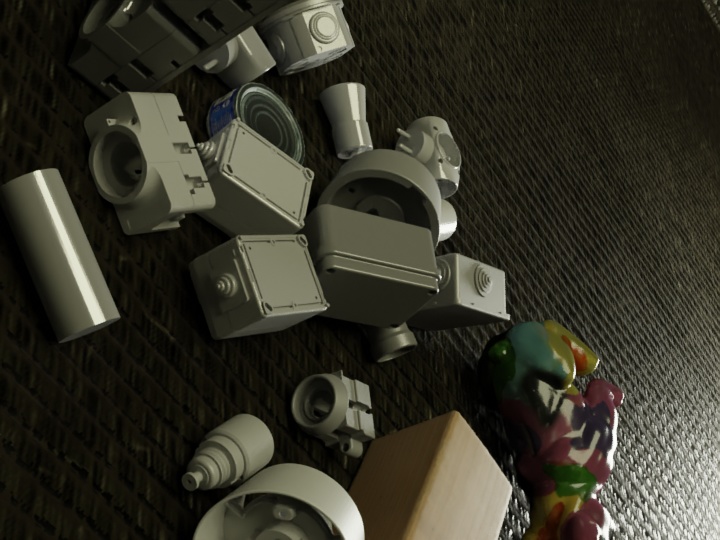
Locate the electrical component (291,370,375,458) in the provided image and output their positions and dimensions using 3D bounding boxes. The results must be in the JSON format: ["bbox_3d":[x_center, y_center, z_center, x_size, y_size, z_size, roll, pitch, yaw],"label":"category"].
[{"bbox_3d":[-0.021,0.107,0.825,0.055,0.048,0.066,32,43,-52],"label":"electrical component"}]

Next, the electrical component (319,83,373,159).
[{"bbox_3d":[-0.011,-0.137,1.010,0.044,0.044,0.065,5,70,-54],"label":"electrical component"}]

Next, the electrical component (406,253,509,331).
[{"bbox_3d":[0.076,0.021,0.975,0.100,0.100,0.048,18,68,-50],"label":"electrical component"}]

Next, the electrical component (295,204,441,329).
[{"bbox_3d":[0.000,0.000,0.870,0.113,0.078,0.057,12,54,-29],"label":"electrical component"}]

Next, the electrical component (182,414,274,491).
[{"bbox_3d":[-0.090,0.125,0.715,0.078,0.040,0.040,-28,92,-58],"label":"electrical component"}]

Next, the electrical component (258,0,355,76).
[{"bbox_3d":[-0.048,-0.212,0.970,0.080,0.080,0.051,-26,96,-58],"label":"electrical component"}]

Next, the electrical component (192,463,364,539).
[{"bbox_3d":[-0.049,0.176,0.691,0.099,0.099,0.064,62,26,-5],"label":"electrical component"}]

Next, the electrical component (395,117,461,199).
[{"bbox_3d":[0.063,-0.121,1.102,0.079,0.044,0.077,25,49,-45],"label":"electrical component"}]

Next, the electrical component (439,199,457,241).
[{"bbox_3d":[0.056,-0.046,1.042,0.081,0.043,0.043,-12,79,-58],"label":"electrical component"}]

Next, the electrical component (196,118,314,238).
[{"bbox_3d":[-0.093,-0.065,0.827,0.096,0.061,0.061,35,42,-27],"label":"electrical component"}]

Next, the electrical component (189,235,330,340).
[{"bbox_3d":[-0.080,0.013,0.785,0.096,0.061,0.061,-4,71,-57],"label":"electrical component"}]

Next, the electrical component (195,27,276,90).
[{"bbox_3d":[-0.115,-0.186,0.886,0.077,0.043,0.079,57,33,-13],"label":"electrical component"}]

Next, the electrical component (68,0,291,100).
[{"bbox_3d":[-0.119,-0.204,0.757,0.060,0.186,0.105,40,40,-34],"label":"electrical component"}]

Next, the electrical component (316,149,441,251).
[{"bbox_3d":[0.020,-0.054,0.938,0.108,0.108,0.060,52,28,-20],"label":"electrical component"}]

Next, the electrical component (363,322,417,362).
[{"bbox_3d":[0.023,0.052,0.932,0.040,0.040,0.046,-1,64,-56],"label":"electrical component"}]

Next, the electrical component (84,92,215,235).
[{"bbox_3d":[-0.150,-0.075,0.753,0.056,0.050,0.089,-13,79,-58],"label":"electrical component"}]
